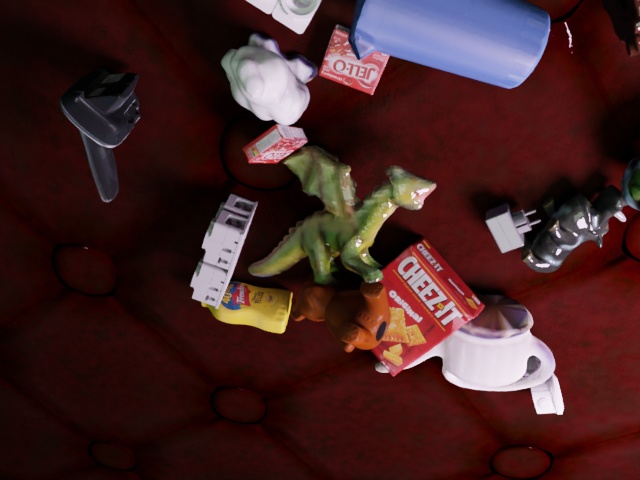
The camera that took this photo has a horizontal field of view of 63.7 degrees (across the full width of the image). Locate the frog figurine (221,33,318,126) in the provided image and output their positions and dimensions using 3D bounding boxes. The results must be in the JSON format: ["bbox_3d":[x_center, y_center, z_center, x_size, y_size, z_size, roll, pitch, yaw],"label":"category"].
[{"bbox_3d":[-0.080,-0.218,0.736,0.121,0.163,0.136,-34,114,29],"label":"frog figurine"}]

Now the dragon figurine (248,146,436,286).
[{"bbox_3d":[0.003,-0.045,0.891,0.409,0.124,0.240,-4,103,32],"label":"dragon figurine"}]

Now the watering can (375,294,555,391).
[{"bbox_3d":[0.277,0.209,1.006,0.347,0.106,0.219,2,123,13],"label":"watering can"}]
